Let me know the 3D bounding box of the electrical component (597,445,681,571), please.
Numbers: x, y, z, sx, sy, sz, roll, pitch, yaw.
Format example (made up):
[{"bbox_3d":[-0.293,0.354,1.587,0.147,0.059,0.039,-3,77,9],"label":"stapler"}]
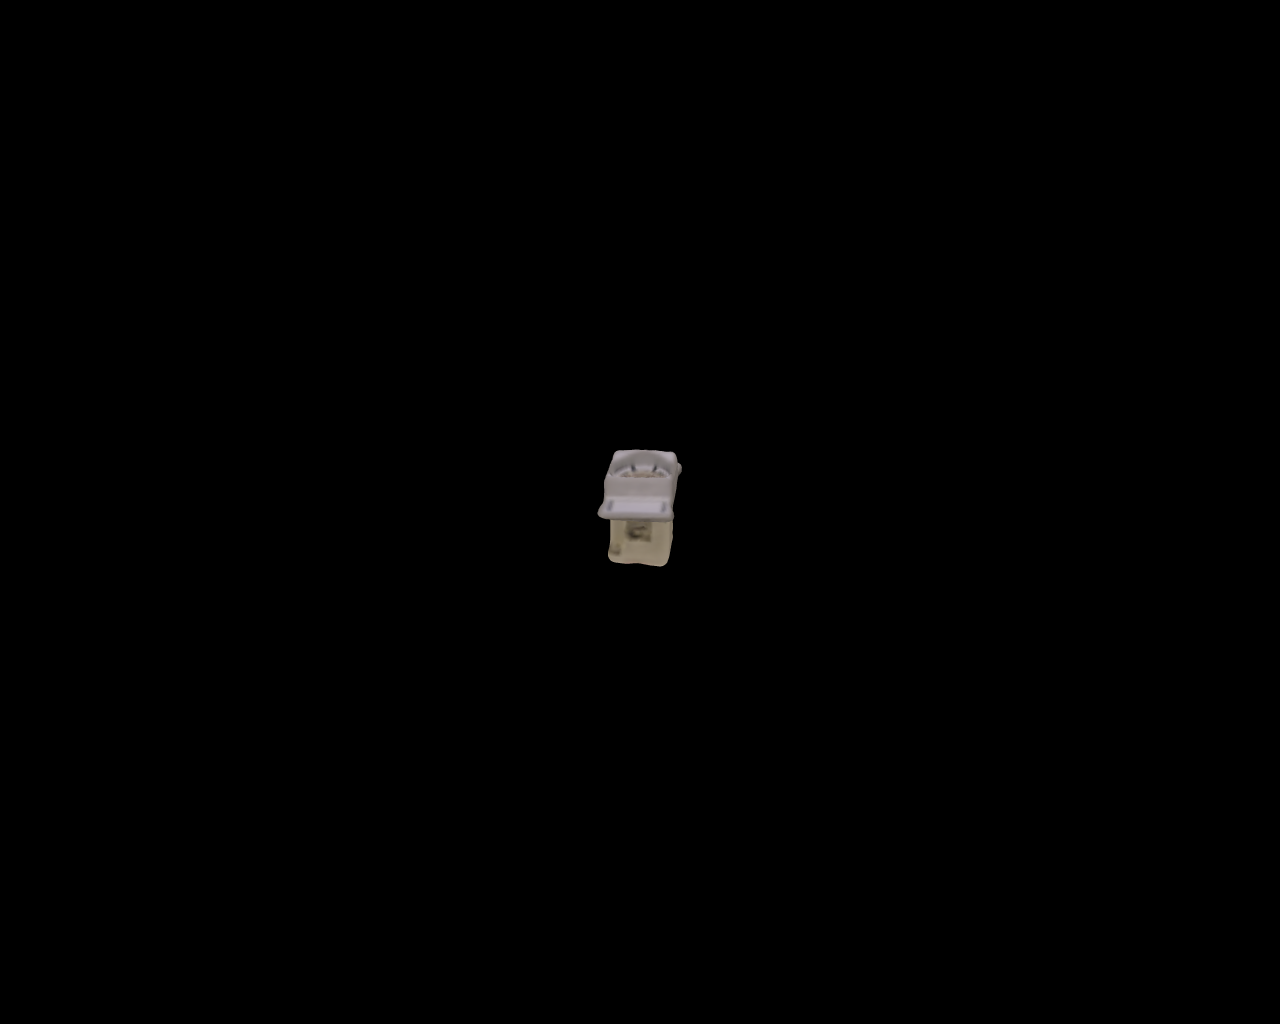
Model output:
[{"bbox_3d":[0.001,-0.003,0.650,0.042,0.063,0.081,3,26,7],"label":"electrical component"}]
